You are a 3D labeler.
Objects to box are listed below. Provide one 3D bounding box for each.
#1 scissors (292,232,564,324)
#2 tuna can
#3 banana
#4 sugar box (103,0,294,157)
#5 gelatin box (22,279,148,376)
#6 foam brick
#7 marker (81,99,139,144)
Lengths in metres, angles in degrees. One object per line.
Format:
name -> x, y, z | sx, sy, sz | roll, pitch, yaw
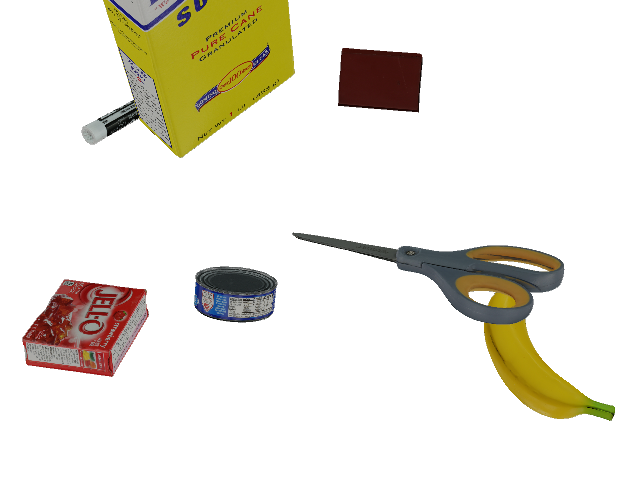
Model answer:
scissors -> 0.068, 0.023, 0.751 | 0.202, 0.016, 0.096 | 3, 29, 12
tuna can -> -0.089, 0.056, 1.116 | 0.086, 0.034, 0.086 | 6, 16, -2
banana -> 0.178, 0.096, 0.924 | 0.069, 0.037, 0.198 | 7, 29, -20
sugar box -> -0.063, -0.128, 0.557 | 0.093, 0.048, 0.176 | -40, -21, -17
gelatin box -> -0.188, 0.068, 0.862 | 0.073, 0.030, 0.089 | 7, 32, 10
foam brick -> 0.056, -0.151, 1.006 | 0.078, 0.051, 0.053 | 5, 15, 3
marker -> -0.176, -0.124, 1.014 | 0.020, 0.020, 0.120 | 0, 29, 44
